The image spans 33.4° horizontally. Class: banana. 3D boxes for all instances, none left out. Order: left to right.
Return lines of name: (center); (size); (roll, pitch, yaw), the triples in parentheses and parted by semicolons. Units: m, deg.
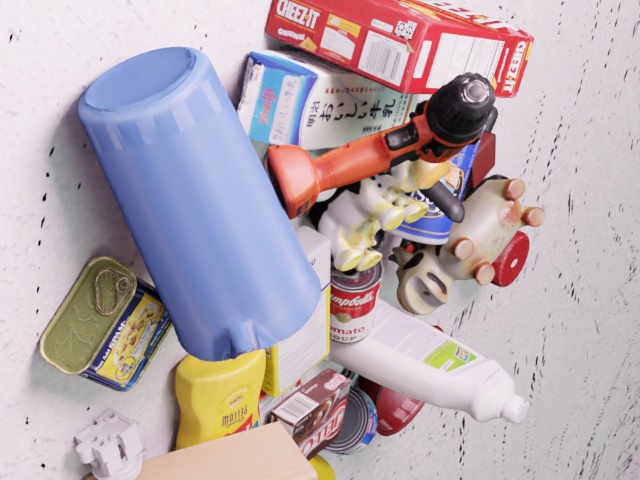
banana: (-0.022, 0.297, 1.336); (0.069, 0.037, 0.197); (-58, 149, -12)

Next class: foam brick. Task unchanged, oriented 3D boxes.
foam brick: (0.165, -0.106, 1.277); (0.051, 0.078, 0.053); (-46, 145, -29)

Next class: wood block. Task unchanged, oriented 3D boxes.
wood block: (-0.115, 0.263, 1.049); (0.205, 0.091, 0.090); (-12, 126, -26)

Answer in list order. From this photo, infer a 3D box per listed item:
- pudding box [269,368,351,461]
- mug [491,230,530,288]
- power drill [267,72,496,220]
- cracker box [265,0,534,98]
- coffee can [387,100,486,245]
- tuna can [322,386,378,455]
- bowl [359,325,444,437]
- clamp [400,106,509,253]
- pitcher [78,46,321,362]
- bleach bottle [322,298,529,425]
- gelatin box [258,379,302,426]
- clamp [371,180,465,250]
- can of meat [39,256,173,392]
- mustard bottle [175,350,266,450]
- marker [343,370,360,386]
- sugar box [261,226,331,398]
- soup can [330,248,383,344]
pudding box: (-0.015, 0.210, 1.219); (0.113, 0.039, 0.090); (-28, 137, -45)
mug: (0.230, 0.009, 1.454); (0.093, 0.082, 0.117); (-55, 148, -14)
power drill: (0.050, -0.079, 0.902); (0.187, 0.057, 0.184); (-19, 173, -6)
cracker box: (0.080, -0.193, 1.001); (0.213, 0.164, 0.072); (-9, 122, -53)
coffee can: (0.116, -0.078, 1.200); (0.102, 0.103, 0.140); (-5, 116, -55)
tuna can: (0.027, 0.219, 1.304); (0.086, 0.086, 0.033); (-62, 150, -3)
bowl: (0.100, 0.176, 1.410); (0.161, 0.055, 0.162); (-35, 139, -38)
clamp: (0.173, -0.063, 1.359); (0.209, 0.036, 0.164); (-46, 145, -23)
pitcher: (-0.099, -0.034, 0.871); (0.144, 0.149, 0.243); (-45, 130, -31)
bleach bottle: (0.120, 0.147, 1.227); (0.102, 0.251, 0.068); (-35, 139, -38)
gelatin box: (-0.054, 0.181, 1.207); (0.073, 0.030, 0.089); (-40, 144, -34)
clamp: (0.089, -0.080, 1.131); (0.039, 0.120, 0.171); (-17, 98, -61)
can of meat: (-0.178, 0.075, 0.919); (0.102, 0.058, 0.083); (-59, 151, -7)
mustard bottle: (-0.106, 0.197, 1.115); (0.096, 0.058, 0.192); (-23, 132, -38)
marker: (0.033, 0.183, 1.350); (0.121, 0.020, 0.020); (-60, 149, -6)
sugar box: (-0.033, 0.077, 1.119); (0.093, 0.048, 0.176); (-38, 143, -34)
soup can: (0.032, 0.061, 1.196); (0.068, 0.069, 0.102); (-42, 154, -32)
